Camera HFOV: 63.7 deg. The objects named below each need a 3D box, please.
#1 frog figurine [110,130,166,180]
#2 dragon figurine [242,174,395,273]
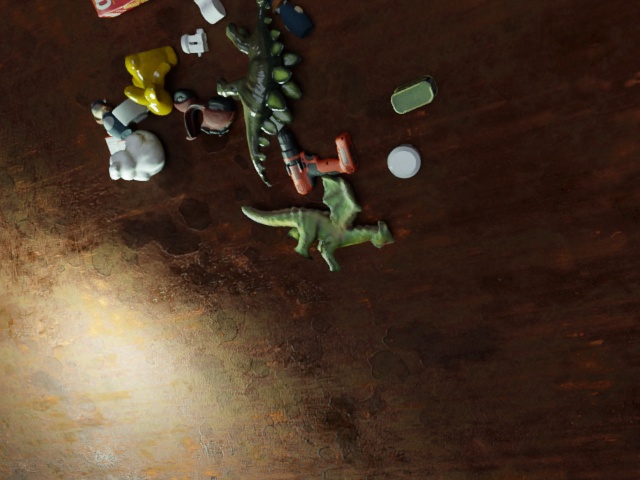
[{"bbox_3d":[-0.511,-0.231,1.434,0.123,0.135,0.162,11,25,11],"label":"frog figurine"},{"bbox_3d":[0.004,-0.069,1.369,0.410,0.239,0.124,28,25,1],"label":"dragon figurine"}]
